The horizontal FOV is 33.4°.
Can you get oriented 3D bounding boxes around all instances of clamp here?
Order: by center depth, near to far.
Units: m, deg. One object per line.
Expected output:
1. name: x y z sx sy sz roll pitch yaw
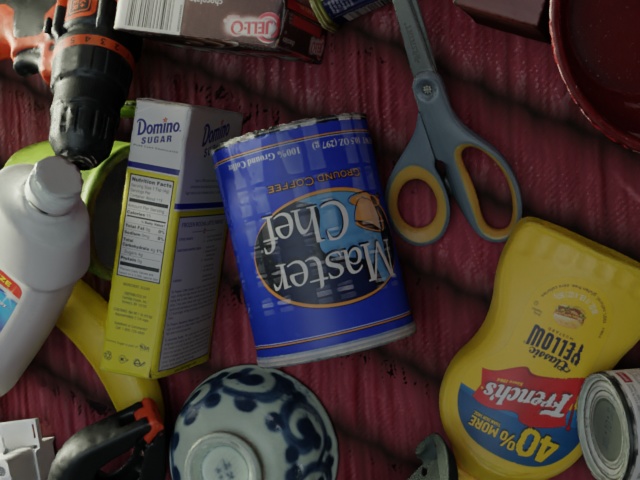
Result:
1. clamp: -0.154 0.184 0.738 0.171 0.120 0.039 -44 45 11

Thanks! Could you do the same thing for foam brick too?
1. foam brick: 0.118 -0.153 0.636 0.051 0.078 0.053 20 99 17

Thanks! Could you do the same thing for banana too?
1. banana: -0.166 0.075 0.760 0.070 0.037 0.198 -38 82 16

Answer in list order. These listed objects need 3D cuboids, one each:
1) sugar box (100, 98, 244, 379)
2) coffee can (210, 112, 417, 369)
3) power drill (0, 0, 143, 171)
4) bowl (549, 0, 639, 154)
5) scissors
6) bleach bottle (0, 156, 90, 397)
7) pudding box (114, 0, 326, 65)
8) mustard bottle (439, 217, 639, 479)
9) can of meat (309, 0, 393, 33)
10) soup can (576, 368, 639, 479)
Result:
1. sugar box: -0.097 -0.002 0.705 0.048 0.093 0.176 8 95 17
2. coffee can: -0.004 0.001 0.671 0.103 0.102 0.140 -13 89 18
3. power drill: -0.208 -0.115 0.721 0.188 0.057 0.184 -9 58 18
4. bowl: 0.193 -0.128 0.606 0.162 0.055 0.162 -2 98 -14
5. scissors: 0.055 -0.080 0.669 0.096 0.016 0.202 -28 99 25
6. bleach bottle: -0.210 0.021 0.694 0.102 0.067 0.251 51 138 7
7. pudding box: -0.061 -0.140 0.687 0.114 0.090 0.039 12 95 17
8. mustard bottle: 0.127 0.089 0.657 0.096 0.058 0.192 24 101 2
9. can of meat: 0.025 -0.196 0.675 0.084 0.057 0.102 -21 88 14
10. soup can: 0.207 0.104 0.607 0.102 0.068 0.068 -3 93 -11
